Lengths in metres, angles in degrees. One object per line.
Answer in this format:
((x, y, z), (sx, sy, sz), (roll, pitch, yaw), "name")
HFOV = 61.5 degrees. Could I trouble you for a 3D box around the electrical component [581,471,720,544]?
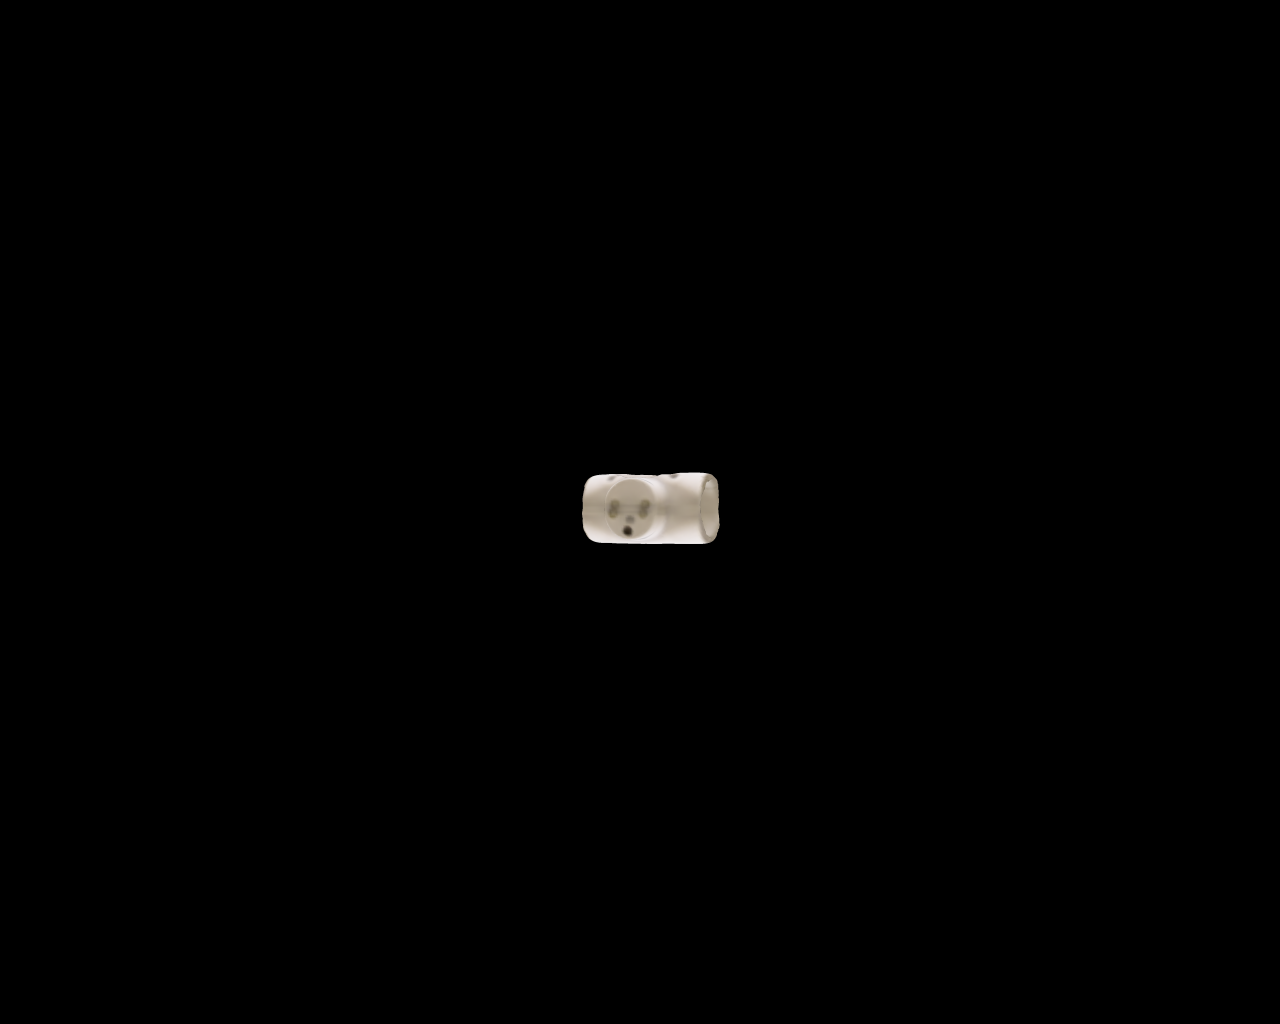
((0.001, -0.003, 0.650), (0.077, 0.044, 0.079), (0, 0, 21), "electrical component")
